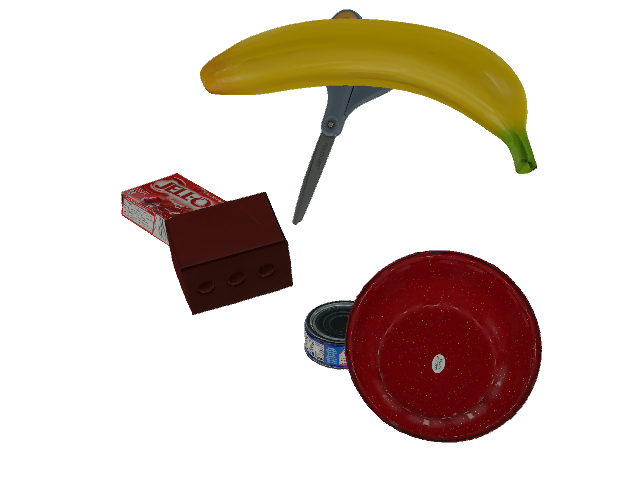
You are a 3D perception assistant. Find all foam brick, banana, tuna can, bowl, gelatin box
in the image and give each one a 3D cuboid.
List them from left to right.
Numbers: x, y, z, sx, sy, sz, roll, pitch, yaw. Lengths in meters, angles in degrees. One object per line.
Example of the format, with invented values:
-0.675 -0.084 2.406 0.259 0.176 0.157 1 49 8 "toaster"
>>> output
-0.139 -0.030 1.042 0.089 0.030 0.073 30 37 32 "gelatin box"
-0.065 0.009 0.756 0.078 0.051 0.053 -16 -38 -9 "foam brick"
0.025 0.099 1.137 0.086 0.034 0.086 -1 29 0 "tuna can"
0.032 -0.094 0.596 0.198 0.069 0.037 15 -32 16 "banana"
0.094 0.091 0.851 0.162 0.162 0.055 0 7 11 "bowl"

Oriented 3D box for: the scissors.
0.030 -0.111 0.972 0.096 0.202 0.016 4 -5 15 "scissors"
